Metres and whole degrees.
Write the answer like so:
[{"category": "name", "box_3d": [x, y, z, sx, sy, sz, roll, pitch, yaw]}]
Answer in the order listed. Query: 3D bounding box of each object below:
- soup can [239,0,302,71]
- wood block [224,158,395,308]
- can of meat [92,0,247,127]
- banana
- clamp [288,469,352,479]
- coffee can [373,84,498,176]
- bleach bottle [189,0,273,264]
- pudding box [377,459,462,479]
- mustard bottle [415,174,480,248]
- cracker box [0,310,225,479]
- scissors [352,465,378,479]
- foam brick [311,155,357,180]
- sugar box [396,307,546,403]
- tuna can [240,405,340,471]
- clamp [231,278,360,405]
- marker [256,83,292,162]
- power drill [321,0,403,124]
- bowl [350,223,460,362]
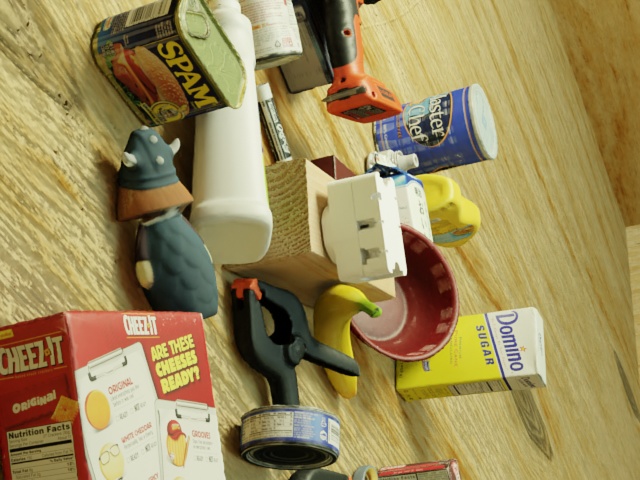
[{"category": "soup can", "box_3d": [-0.060, -0.224, 1.055, 0.068, 0.069, 0.102, -19, 96, -67]}, {"category": "wood block", "box_3d": [-0.007, 0.001, 1.034, 0.205, 0.090, 0.091, 30, 52, -61]}, {"category": "can of meat", "box_3d": [-0.119, -0.142, 0.851, 0.102, 0.084, 0.057, 56, 31, -42]}, {"category": "banana", "box_3d": [0.019, 0.094, 1.052, 0.070, 0.037, 0.198, 59, -19, 25]}, {"category": "clamp", "box_3d": [-0.019, 0.255, 0.943, 0.164, 0.036, 0.209, 69, 24, -15]}, {"category": "coffee can", "box_3d": [0.154, -0.141, 1.424, 0.102, 0.140, 0.103, -13, 90, -68]}, {"category": "bleach bottle", "box_3d": [-0.081, -0.111, 0.929, 0.103, 0.068, 0.251, 103, -16, -66]}, {"category": "pudding box", "box_3d": [0.115, 0.301, 1.167, 0.039, 0.090, 0.113, -14, 92, -66]}, {"category": "mustard bottle", "box_3d": [0.165, -0.031, 1.451, 0.191, 0.096, 0.058, 34, 48, -59]}, {"category": "cracker box", "box_3d": [-0.128, 0.157, 0.691, 0.164, 0.072, 0.214, 10, 68, -67]}, {"category": "scissors", "box_3d": [0.030, 0.280, 1.075, 0.201, 0.016, 0.096, 18, 61, -65]}, {"category": "foam brick", "box_3d": [0.010, -0.050, 1.151, 0.078, 0.051, 0.053, 36, 47, -58]}, {"category": "sugar box", "box_3d": [0.182, 0.139, 1.295, 0.048, 0.176, 0.093, 50, 36, -49]}, {"category": "tuna can", "box_3d": [-0.026, 0.169, 0.908, 0.086, 0.086, 0.034, 44, 41, -53]}, {"category": "clamp", "box_3d": [-0.034, 0.111, 0.969, 0.171, 0.039, 0.120, 51, 48, -28]}, {"category": "marker", "box_3d": [-0.043, -0.101, 1.094, 0.020, 0.020, 0.121, -47, 121, -63]}, {"category": "power drill", "box_3d": [0.038, -0.223, 1.146, 0.184, 0.057, 0.187, 1, 76, -63]}, {"category": "bowl", "box_3d": [0.075, 0.063, 1.189, 0.161, 0.055, 0.162, 12, 66, -28]}]
